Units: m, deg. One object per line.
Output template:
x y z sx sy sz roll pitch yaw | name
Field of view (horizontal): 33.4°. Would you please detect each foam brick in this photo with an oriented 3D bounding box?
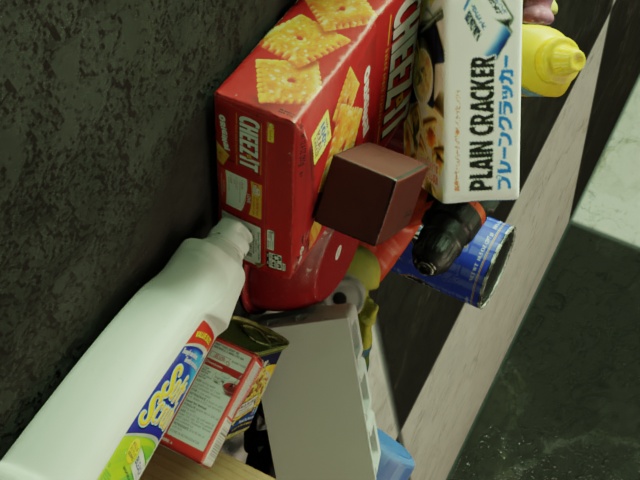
0.038 -0.035 0.778 0.078 0.051 0.053 -28 139 -65 | foam brick

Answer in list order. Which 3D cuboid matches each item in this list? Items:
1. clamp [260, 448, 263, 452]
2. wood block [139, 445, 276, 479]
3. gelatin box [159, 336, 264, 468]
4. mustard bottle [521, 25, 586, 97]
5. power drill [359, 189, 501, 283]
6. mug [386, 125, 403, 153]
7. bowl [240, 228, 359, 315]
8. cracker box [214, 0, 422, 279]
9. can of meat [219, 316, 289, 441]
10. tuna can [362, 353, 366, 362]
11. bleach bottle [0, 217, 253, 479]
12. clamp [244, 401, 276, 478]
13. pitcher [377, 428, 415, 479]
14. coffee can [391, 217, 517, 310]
-0.026 0.199 1.156 0.171 0.039 0.120 -66 168 5 | clamp
-0.059 0.241 0.827 0.090 0.206 0.091 -46 152 -49 | wood block
-0.094 0.111 0.784 0.089 0.073 0.030 -63 163 -15 | gelatin box
0.175 -0.163 0.974 0.192 0.096 0.058 21 -93 64 | mustard bottle
0.105 -0.016 1.076 0.188 0.057 0.184 -27 -158 54 | power drill
0.090 -0.107 1.033 0.093 0.081 0.117 -57 160 -30 | mug
-0.006 0.001 0.934 0.162 0.055 0.162 -54 158 -34 | bowl
0.003 -0.099 0.805 0.213 0.072 0.164 -54 159 -37 | cracker box
-0.077 0.112 0.864 0.084 0.057 0.102 -67 162 8 | can of meat
0.001 0.127 1.015 0.033 0.086 0.086 -86 -172 -60 | tuna can
-0.116 0.082 0.702 0.250 0.068 0.102 -59 162 -29 | bleach bottle
-0.054 0.196 1.006 0.210 0.036 0.164 47 41 -76 | clamp
-0.009 0.304 1.140 0.243 0.149 0.144 -57 147 -1 | pitcher
0.141 0.006 1.227 0.102 0.140 0.103 -55 159 -33 | coffee can
